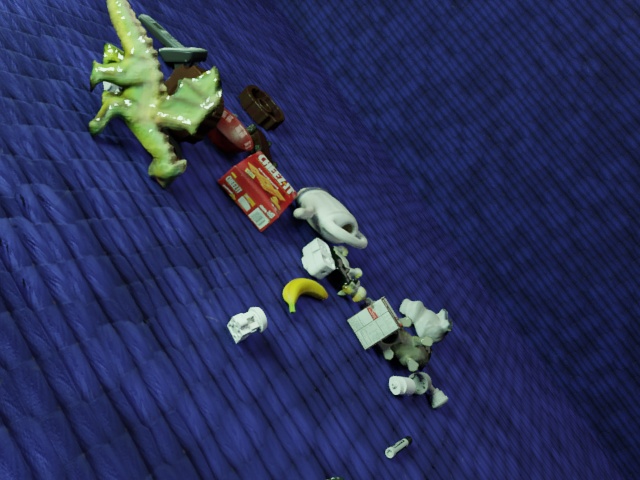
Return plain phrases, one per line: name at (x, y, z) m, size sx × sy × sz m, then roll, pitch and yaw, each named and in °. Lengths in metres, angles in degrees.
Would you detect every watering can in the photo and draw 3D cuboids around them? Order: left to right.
watering can at (0.004, -0.072, 1.432) m, size 0.344 × 0.103 × 0.228 m, roll 26°, pitch 16°, yaw -48°

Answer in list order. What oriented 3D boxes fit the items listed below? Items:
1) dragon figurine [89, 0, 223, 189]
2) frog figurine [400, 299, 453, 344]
dragon figurine at (-0.306, -0.301, 0.985) m, size 0.243 × 0.406 × 0.123 m, roll 8°, pitch 12°, yaw -6°
frog figurine at (0.331, 0.263, 1.665) m, size 0.159 × 0.120 × 0.141 m, roll 13°, pitch 37°, yaw -2°
